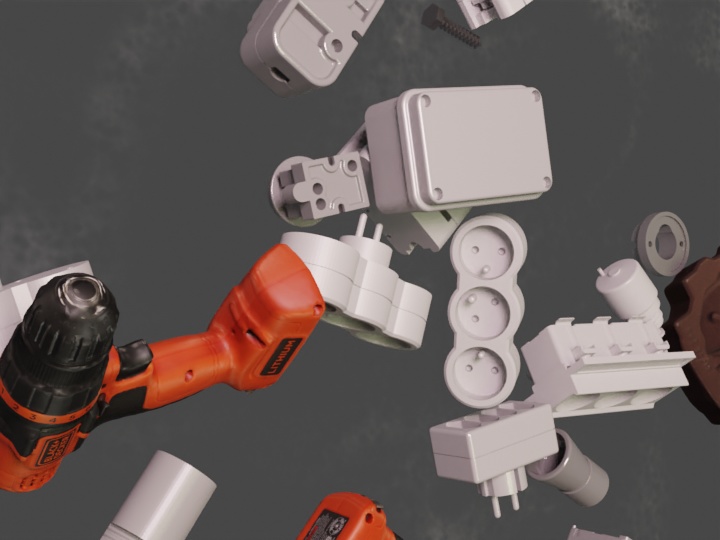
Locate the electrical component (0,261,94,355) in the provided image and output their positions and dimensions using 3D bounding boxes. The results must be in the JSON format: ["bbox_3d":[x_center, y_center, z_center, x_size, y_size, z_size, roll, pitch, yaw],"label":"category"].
[{"bbox_3d":[-0.214,0.017,0.591,0.138,0.052,0.073,-22,99,-32],"label":"electrical component"}]

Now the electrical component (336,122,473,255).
[{"bbox_3d":[0.032,-0.063,0.760,0.089,0.050,0.055,49,63,-22],"label":"electrical component"}]

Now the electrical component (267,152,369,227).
[{"bbox_3d":[-0.030,-0.054,0.715,0.066,0.055,0.048,-15,96,-33],"label":"electrical component"}]

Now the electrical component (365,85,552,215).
[{"bbox_3d":[0.067,-0.080,0.718,0.113,0.057,0.078,-8,92,-34],"label":"electrical component"}]

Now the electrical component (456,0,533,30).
[{"bbox_3d":[0.114,-0.233,0.823,0.089,0.050,0.055,-39,109,-29],"label":"electrical component"}]

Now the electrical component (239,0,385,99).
[{"bbox_3d":[-0.034,-0.164,0.715,0.054,0.059,0.095,40,67,-25],"label":"electrical component"}]

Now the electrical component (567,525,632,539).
[{"bbox_3d":[0.208,0.253,0.854,0.096,0.062,0.061,35,70,-27],"label":"electrical component"}]

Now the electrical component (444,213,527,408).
[{"bbox_3d":[0.095,0.027,0.794,0.074,0.052,0.138,-27,120,-75],"label":"electrical component"}]

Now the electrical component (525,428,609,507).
[{"bbox_3d":[0.165,0.158,0.844,0.065,0.044,0.044,38,68,-31],"label":"electrical component"}]

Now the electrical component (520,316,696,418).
[{"bbox_3d":[0.190,0.075,0.846,0.121,0.078,0.063,0,59,-33],"label":"electrical component"}]

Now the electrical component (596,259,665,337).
[{"bbox_3d":[0.229,0.026,0.892,0.078,0.040,0.040,51,63,-21],"label":"electrical component"}]

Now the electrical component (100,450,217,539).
[{"bbox_3d":[-0.126,0.155,0.648,0.043,0.043,0.081,41,67,-25],"label":"electrical component"}]

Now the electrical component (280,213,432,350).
[{"bbox_3d":[0.000,0.000,0.718,0.138,0.052,0.073,29,70,-48],"label":"electrical component"}]

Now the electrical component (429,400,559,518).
[{"bbox_3d":[0.103,0.144,0.798,0.083,0.047,0.075,-13,95,-33],"label":"electrical component"}]
